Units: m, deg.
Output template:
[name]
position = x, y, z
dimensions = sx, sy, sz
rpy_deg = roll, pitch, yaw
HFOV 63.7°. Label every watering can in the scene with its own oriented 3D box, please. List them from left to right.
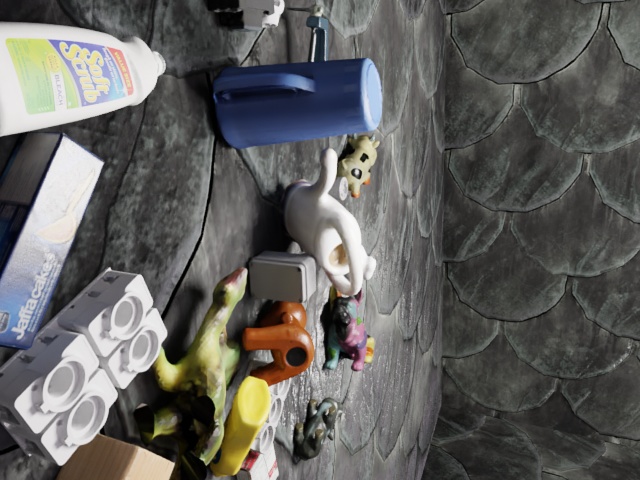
[watering can]
position = 0.003, -0.048, 0.963
dimensions = 0.105, 0.228, 0.340
rpy_deg = -26, 128, -19

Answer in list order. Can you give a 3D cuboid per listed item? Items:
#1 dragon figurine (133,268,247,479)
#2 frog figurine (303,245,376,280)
[dragon figurine]
position = -0.167, 0.241, 0.781
dimensions = 0.245, 0.122, 0.406
rpy_deg = -31, 132, -73
[frog figurine]
position = 0.053, 0.024, 1.167
dimensions = 0.125, 0.159, 0.135
rpy_deg = -53, 142, -53
